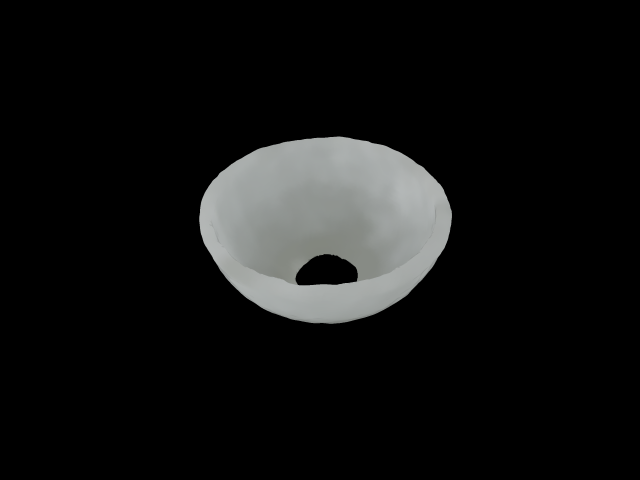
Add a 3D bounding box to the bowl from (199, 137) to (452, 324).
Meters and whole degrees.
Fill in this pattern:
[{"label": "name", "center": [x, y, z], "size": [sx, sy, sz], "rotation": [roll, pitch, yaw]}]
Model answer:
[{"label": "bowl", "center": [0.004, 0.001, 0.400], "size": [0.167, 0.075, 0.167], "rotation": [0, 42, 0]}]
